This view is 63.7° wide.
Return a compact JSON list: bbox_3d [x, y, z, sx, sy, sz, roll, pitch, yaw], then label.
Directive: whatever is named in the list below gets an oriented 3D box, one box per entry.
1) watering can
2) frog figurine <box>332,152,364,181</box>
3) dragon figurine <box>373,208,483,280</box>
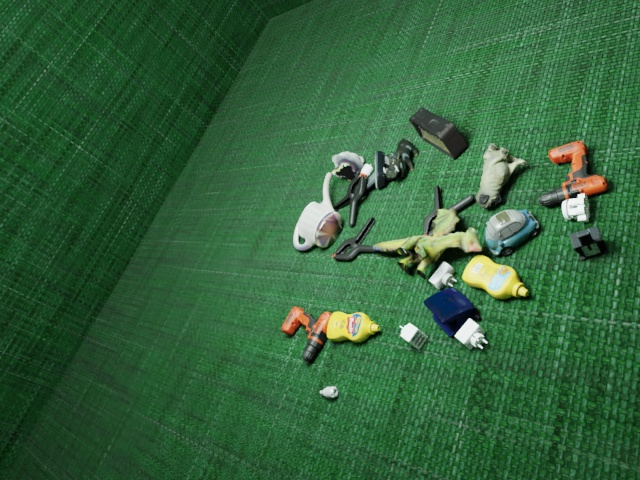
[{"bbox_3d":[0.006,-0.104,2.071,0.226,0.103,0.348,26,88,51],"label":"watering can"},{"bbox_3d":[0.120,-0.335,2.171,0.137,0.119,0.163,4,45,8],"label":"frog figurine"},{"bbox_3d":[0.350,-0.010,1.663,0.245,0.120,0.413,-42,28,-13],"label":"dragon figurine"}]
